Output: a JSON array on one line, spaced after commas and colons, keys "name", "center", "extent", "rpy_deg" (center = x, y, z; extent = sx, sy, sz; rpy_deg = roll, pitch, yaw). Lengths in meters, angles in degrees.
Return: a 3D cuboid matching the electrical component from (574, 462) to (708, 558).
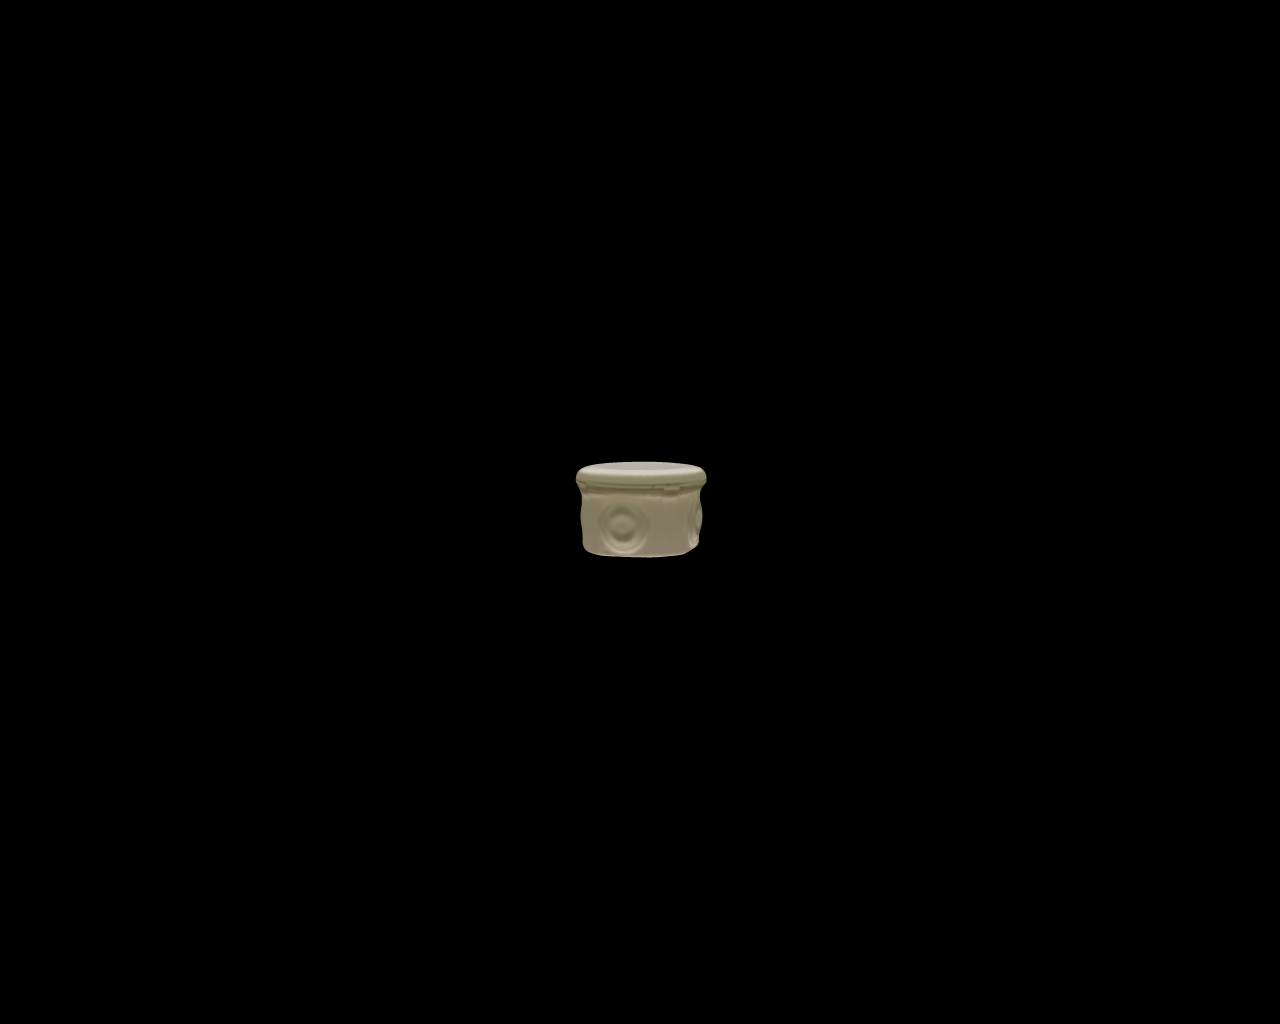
[{"name": "electrical component", "center": [0.001, -0.003, 0.650], "extent": [0.080, 0.051, 0.080], "rpy_deg": [0, 7, 0]}]
